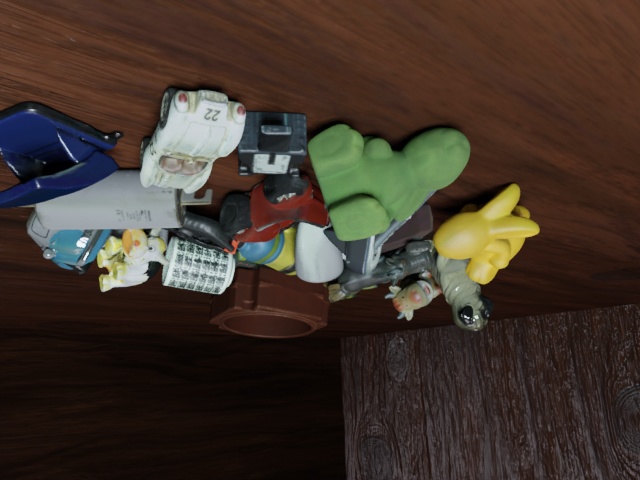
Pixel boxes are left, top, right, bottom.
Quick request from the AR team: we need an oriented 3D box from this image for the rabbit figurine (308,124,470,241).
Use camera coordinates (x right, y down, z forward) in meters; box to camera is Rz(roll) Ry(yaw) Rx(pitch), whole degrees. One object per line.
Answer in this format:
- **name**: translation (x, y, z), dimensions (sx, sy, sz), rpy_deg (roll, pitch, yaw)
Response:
- **rabbit figurine**: translation (0.087, -0.066, 0.613), dimensions (0.170, 0.121, 0.159), rpy_deg (-18, 168, 3)

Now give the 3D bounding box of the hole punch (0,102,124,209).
- **hole punch**: translation (-0.290, -0.076, 0.571), dimensions (0.142, 0.092, 0.115), rpy_deg (-14, 165, 27)

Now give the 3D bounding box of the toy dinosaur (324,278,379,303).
- **toy dinosaur**: translation (0.042, 0.091, 1.238), dimensions (0.472, 0.105, 0.198), rpy_deg (-14, 170, 22)

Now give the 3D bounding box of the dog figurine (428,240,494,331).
- **dog figurine**: translation (0.269, 0.090, 1.077), dimensions (0.121, 0.190, 0.172), rpy_deg (-2, 167, 0)

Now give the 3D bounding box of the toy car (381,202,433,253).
- **toy car**: translation (0.111, -0.010, 0.872), dimensions (0.053, 0.089, 0.202), rpy_deg (10, 160, -36)

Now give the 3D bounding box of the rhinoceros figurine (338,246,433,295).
- **rhinoceros figurine**: translation (0.127, 0.052, 1.068), dimensions (0.190, 0.073, 0.112), rpy_deg (-16, -173, 9)

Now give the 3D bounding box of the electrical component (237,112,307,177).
- **electrical component**: translation (-0.052, -0.105, 0.560), dimensions (0.075, 0.047, 0.119), rpy_deg (-1, 165, -5)

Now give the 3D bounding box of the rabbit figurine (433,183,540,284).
- **rabbit figurine**: translation (0.246, -0.006, 0.811), dimensions (0.173, 0.122, 0.162), rpy_deg (-1, 156, -46)

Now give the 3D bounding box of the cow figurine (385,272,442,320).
- **cow figurine**: translation (0.216, 0.117, 1.227), dimensions (0.127, 0.085, 0.195), rpy_deg (-32, 176, 5)

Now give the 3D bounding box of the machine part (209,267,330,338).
- **machine part**: translation (-0.098, 0.129, 1.040), dimensions (0.201, 0.087, 0.201), rpy_deg (17, 153, -27)

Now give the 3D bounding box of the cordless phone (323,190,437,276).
- **cordless phone**: translation (0.105, -0.037, 0.769), dimensions (0.184, 0.089, 0.146), rpy_deg (-41, 174, 11)

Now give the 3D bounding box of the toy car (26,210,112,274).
- **toy car**: translation (-0.367, -0.017, 0.782), dimensions (0.103, 0.109, 0.162), rpy_deg (33, 161, -26)

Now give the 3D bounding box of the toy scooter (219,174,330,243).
- **toy scooter**: translation (-0.049, -0.042, 0.760), dimensions (0.135, 0.075, 0.184), rpy_deg (8, 158, -38)

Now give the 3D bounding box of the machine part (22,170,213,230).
- **machine part**: translation (-0.260, -0.051, 0.680), dimensions (0.243, 0.079, 0.079), rpy_deg (0, 165, -5)

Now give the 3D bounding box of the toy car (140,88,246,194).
- **toy car**: translation (-0.139, -0.098, 0.560), dimensions (0.073, 0.056, 0.202), rpy_deg (6, 164, -27)

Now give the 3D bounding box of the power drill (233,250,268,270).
- **power drill**: translation (-0.205, 0.028, 1.016), dimensions (0.232, 0.086, 0.207), rpy_deg (14, 151, -42)

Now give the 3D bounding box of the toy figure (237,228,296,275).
- **toy figure**: translation (-0.085, 0.009, 0.912), dimensions (0.082, 0.089, 0.180), rpy_deg (-2, 170, 32)

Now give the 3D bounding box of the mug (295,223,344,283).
- **mug**: translation (-0.002, -0.003, 0.879), dimensions (0.081, 0.110, 0.107), rpy_deg (1, 123, 7)

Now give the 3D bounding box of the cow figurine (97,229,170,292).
- **cow figurine**: translation (-0.267, 0.026, 0.801), dimensions (0.098, 0.068, 0.167), rpy_deg (-3, 164, -37)
